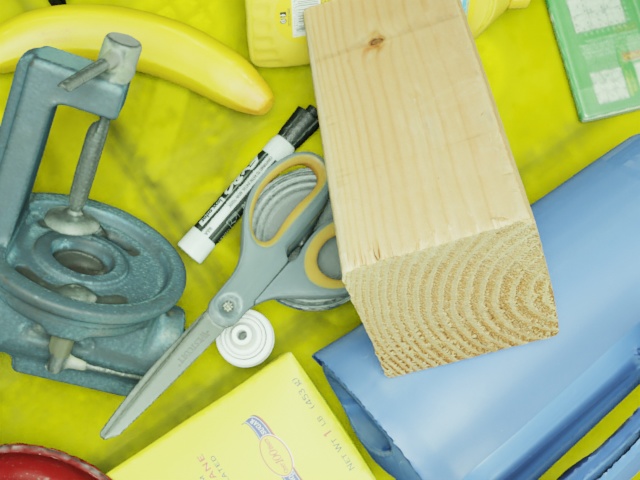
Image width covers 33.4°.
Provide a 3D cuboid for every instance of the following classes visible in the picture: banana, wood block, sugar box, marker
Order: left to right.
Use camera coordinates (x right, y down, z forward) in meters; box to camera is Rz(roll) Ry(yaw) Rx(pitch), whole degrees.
[{"bbox_3d":[-0.126,-0.112,0.659,0.198,0.037,0.069,2,78,0],"label":"banana"},{"bbox_3d":[-0.065,0.151,0.625,0.176,0.048,0.093,-34,84,-6],"label":"sugar box"},{"bbox_3d":[-0.042,-0.037,0.662,0.020,0.020,0.121,40,84,4],"label":"marker"},{"bbox_3d":[0.053,-0.043,0.566,0.091,0.090,0.206,-16,46,9],"label":"wood block"}]

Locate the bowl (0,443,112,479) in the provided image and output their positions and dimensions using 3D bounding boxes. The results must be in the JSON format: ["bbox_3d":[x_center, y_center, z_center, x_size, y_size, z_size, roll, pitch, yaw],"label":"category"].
[{"bbox_3d":[-0.158,0.175,0.542,0.162,0.055,0.162,7,62,-14],"label":"bowl"}]

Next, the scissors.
[{"bbox_3d":[-0.032,0.042,0.594,0.096,0.016,0.201,29,68,-6],"label":"scissors"}]

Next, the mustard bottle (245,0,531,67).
[{"bbox_3d":[0.050,-0.155,0.643,0.191,0.096,0.058,-4,45,-3],"label":"mustard bottle"}]

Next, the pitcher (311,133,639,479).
[{"bbox_3d":[0.131,0.053,0.596,0.242,0.145,0.149,-37,82,-8],"label":"pitcher"}]

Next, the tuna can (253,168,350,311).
[{"bbox_3d":[-0.004,0.001,0.651,0.086,0.034,0.086,0,83,-1],"label":"tuna can"}]
